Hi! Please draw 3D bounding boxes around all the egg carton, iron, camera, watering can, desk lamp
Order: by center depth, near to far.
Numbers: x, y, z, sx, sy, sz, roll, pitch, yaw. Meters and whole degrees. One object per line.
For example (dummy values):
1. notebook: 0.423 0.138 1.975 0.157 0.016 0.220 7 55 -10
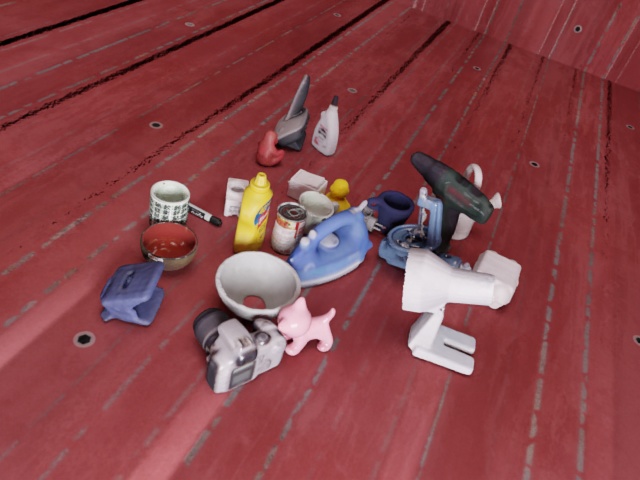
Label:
1. camera: -0.150 0.172 1.009 0.143 0.101 0.136 -19 51 -36
2. desk lamp: 0.237 0.129 1.108 0.203 0.213 0.118 19 39 4
3. iron: 0.011 0.004 1.232 0.118 0.141 0.259 38 44 25
4. egg carton: 0.403 0.090 1.328 0.107 0.069 0.150 27 40 12
5. watering can: 0.370 -0.105 1.446 0.173 0.194 0.100 -5 44 -24

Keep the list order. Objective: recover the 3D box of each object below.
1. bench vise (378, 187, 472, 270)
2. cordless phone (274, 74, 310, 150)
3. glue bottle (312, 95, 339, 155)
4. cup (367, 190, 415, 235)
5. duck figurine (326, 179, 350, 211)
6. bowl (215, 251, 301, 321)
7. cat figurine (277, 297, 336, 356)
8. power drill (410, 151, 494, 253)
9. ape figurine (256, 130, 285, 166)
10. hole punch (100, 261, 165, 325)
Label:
1. bench vise: 0.248 -0.004 1.264 0.207 0.220 0.121 20 39 5
2. cordless phone: -0.070 -0.360 1.600 0.094 0.185 0.147 12 39 -6
3. glue bottle: 0.025 -0.327 1.604 0.037 0.173 0.078 -25 54 -39
4. cup: 0.163 -0.061 1.401 0.118 0.095 0.091 6 40 -12
5. duck figurine: 0.045 -0.108 1.421 0.077 0.086 0.104 11 39 -7
6. bowl: -0.124 0.103 1.121 0.167 0.075 0.167 10 39 -8
7. cat figurine: -0.029 0.153 1.061 0.128 0.118 0.067 -6 44 -25
8. power drill: 0.290 -0.080 1.378 0.229 0.208 0.076 30 41 16
9. ape figurine: -0.133 -0.249 1.520 0.076 0.092 0.077 -26 55 -40
10. hole punch: -0.342 0.090 1.046 0.101 0.091 0.108 13 39 -5
